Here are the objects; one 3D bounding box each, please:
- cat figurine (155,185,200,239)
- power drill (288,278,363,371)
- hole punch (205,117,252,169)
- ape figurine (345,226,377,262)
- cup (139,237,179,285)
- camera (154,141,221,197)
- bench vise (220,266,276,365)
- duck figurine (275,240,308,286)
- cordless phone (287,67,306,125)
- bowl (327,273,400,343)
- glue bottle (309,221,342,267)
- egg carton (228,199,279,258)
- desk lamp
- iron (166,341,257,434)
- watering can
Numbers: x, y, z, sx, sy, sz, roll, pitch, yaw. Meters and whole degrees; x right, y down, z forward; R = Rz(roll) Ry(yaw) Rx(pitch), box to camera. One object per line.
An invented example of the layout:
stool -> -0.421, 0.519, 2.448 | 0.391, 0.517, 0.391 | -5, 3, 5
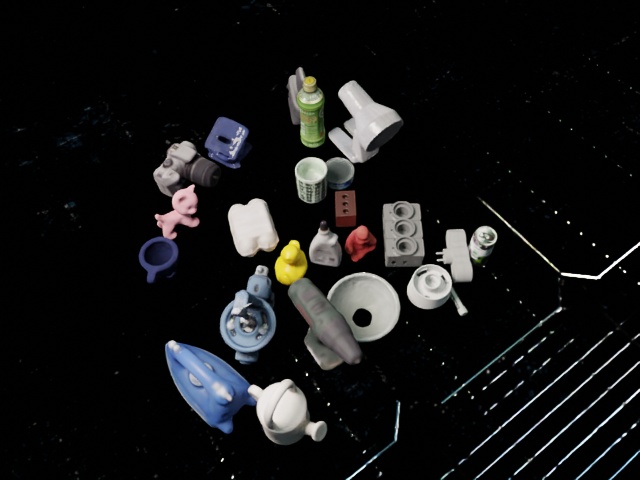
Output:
cat figurine -> -0.352, -0.077, 1.426 | 0.128, 0.118, 0.067 | -33, 64, -16
power drill -> 0.015, 0.195, 1.204 | 0.076, 0.208, 0.229 | -31, 63, -15
hole punch -> -0.248, -0.263, 1.547 | 0.108, 0.091, 0.101 | 26, 64, 16
ape figurine -> 0.099, -0.001, 1.384 | 0.077, 0.092, 0.076 | 1, 60, 2
cup -> -0.374, 0.065, 1.357 | 0.091, 0.095, 0.118 | 6, 60, 5
camera -> -0.340, -0.182, 1.497 | 0.136, 0.101, 0.143 | 24, 63, 15
bench vise -> -0.160, 0.141, 1.234 | 0.121, 0.220, 0.207 | -8, 60, -3
duck figurine -> -0.070, 0.050, 1.362 | 0.077, 0.086, 0.104 | 12, 61, 9
cordless phone -> -0.045, -0.422, 1.581 | 0.094, 0.185, 0.147 | -13, 60, -6
bowl -> 0.096, 0.164, 1.298 | 0.167, 0.075, 0.167 | -1, 60, 1
glue bottle -> 0.012, 0.005, 1.336 | 0.078, 0.173, 0.037 | 11, 60, 8
egg carton -> -0.168, -0.031, 1.422 | 0.107, 0.069, 0.150 | -17, 61, -8
desk lamp -> 0.111, -0.296, 1.486 | 0.118, 0.214, 0.202 | -34, 64, -17
iron -> -0.253, 0.279, 1.201 | 0.257, 0.141, 0.119 | 36, 67, 20
watering can -> -0.066, 0.337, 1.132 | 0.172, 0.194, 0.101 | 8, 60, 7
